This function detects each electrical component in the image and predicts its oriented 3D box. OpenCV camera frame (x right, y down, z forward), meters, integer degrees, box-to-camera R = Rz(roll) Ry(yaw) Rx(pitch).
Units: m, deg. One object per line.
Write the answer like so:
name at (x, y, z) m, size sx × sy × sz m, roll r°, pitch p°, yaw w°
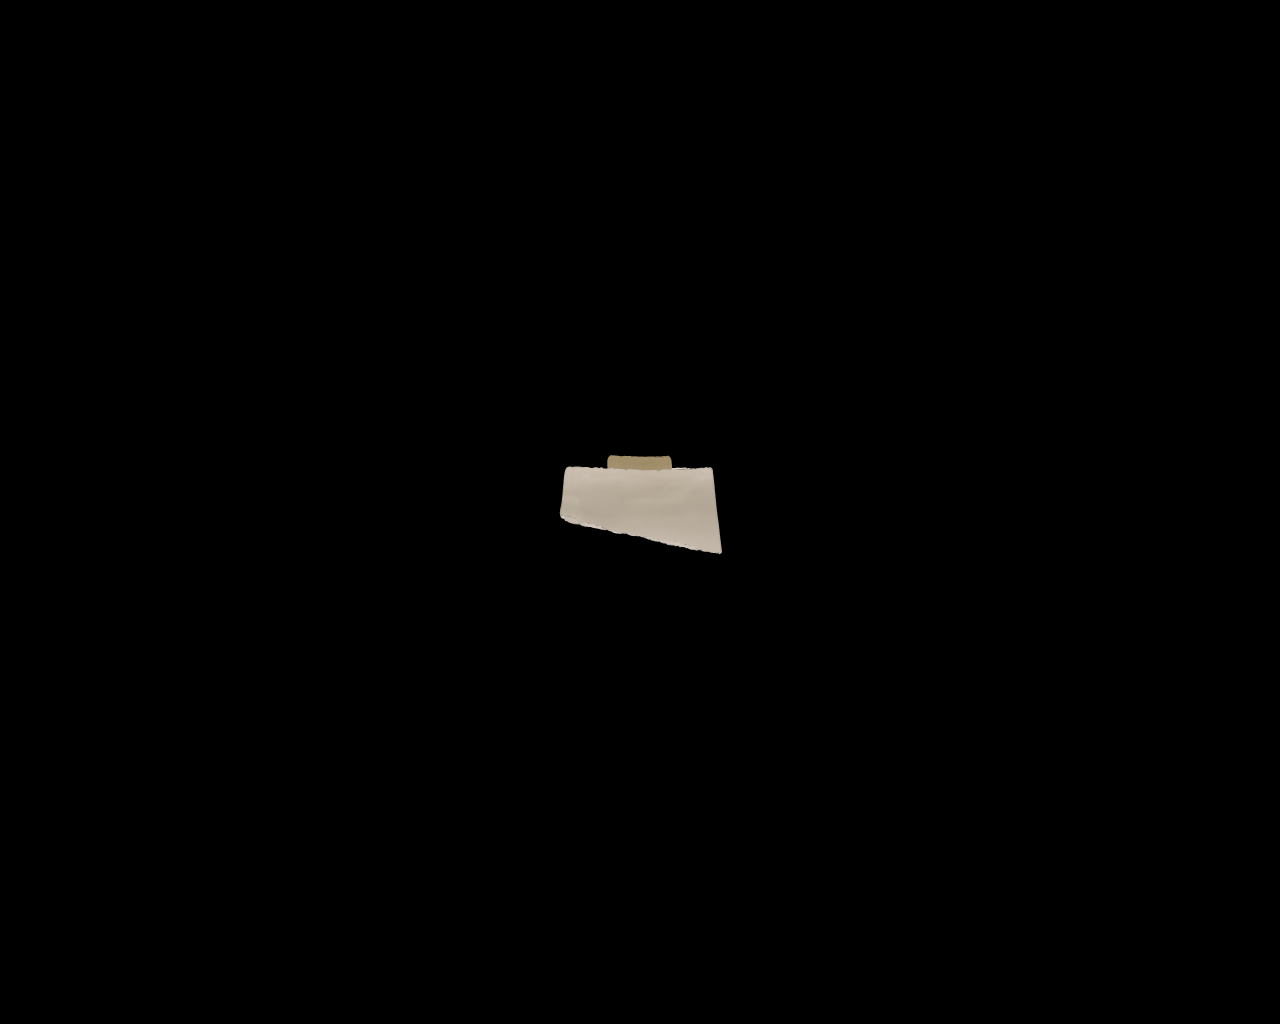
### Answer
electrical component at (0.001, -0.003, 0.650) m, size 0.099 × 0.064 × 0.099 m, roll 0°, pitch 2°, yaw 0°
